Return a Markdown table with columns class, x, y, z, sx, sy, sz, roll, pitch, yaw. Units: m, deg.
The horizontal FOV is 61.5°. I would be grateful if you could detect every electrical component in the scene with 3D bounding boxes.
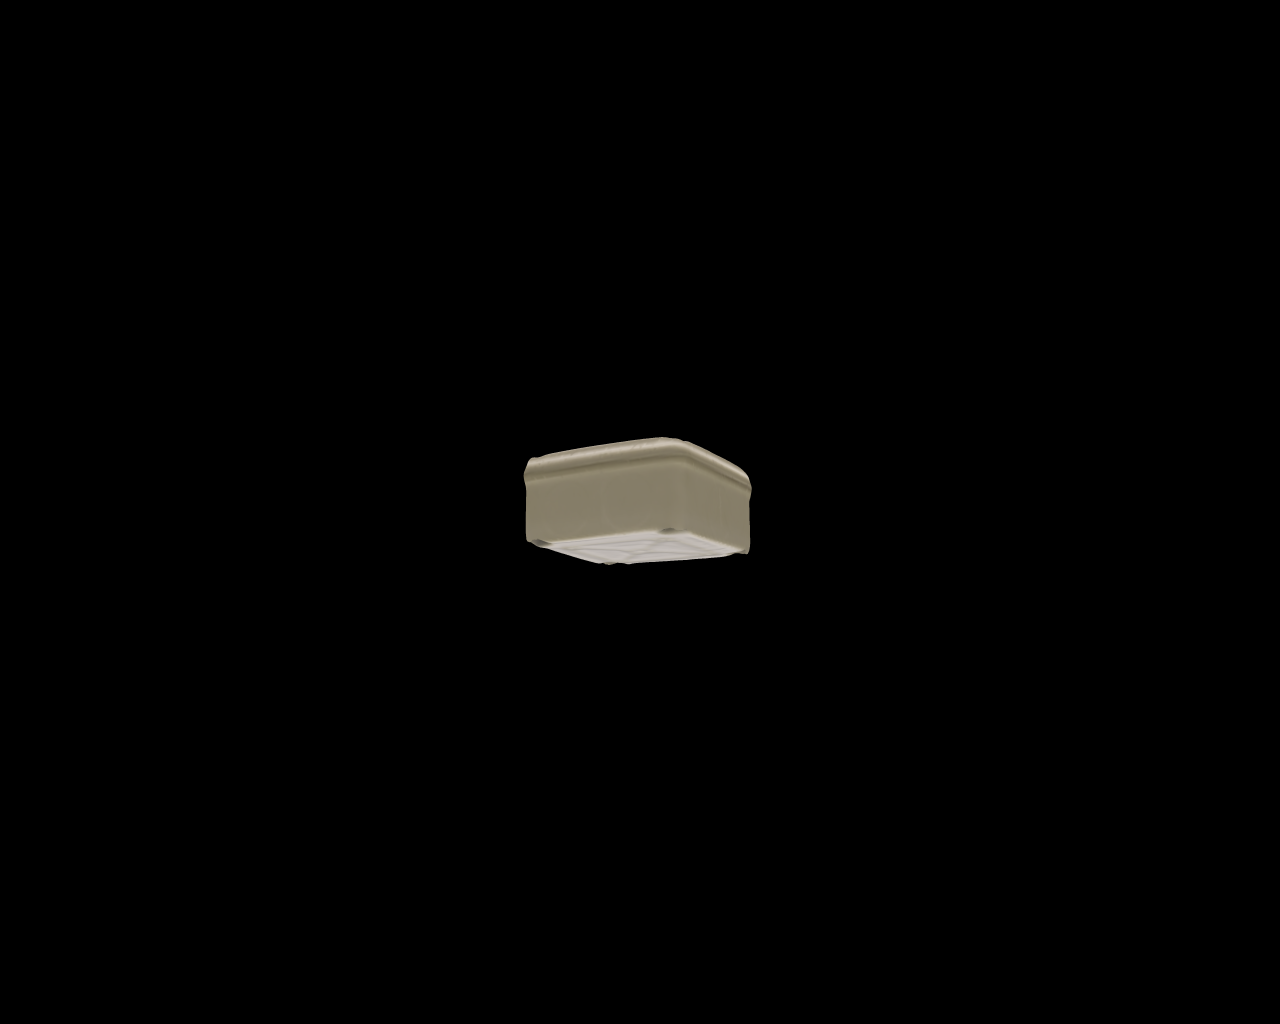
| class | x | y | z | sx | sy | sz | roll | pitch | yaw |
| --- | --- | --- | --- | --- | --- | --- | --- | --- | --- |
| electrical component | 0.001 | -0.003 | 0.650 | 0.109 | 0.056 | 0.108 | -6 | -13 | 27 |
